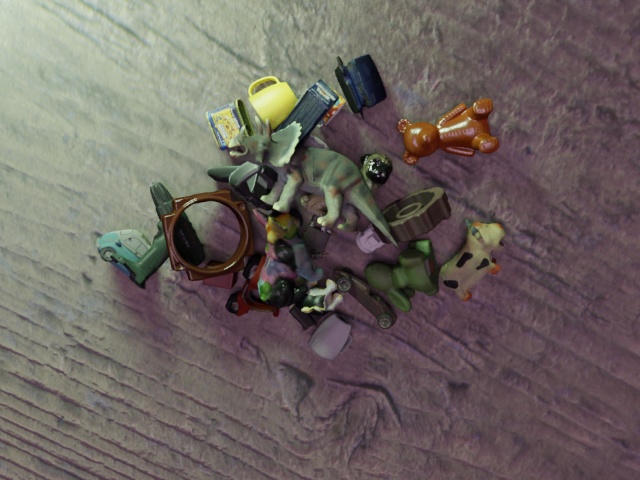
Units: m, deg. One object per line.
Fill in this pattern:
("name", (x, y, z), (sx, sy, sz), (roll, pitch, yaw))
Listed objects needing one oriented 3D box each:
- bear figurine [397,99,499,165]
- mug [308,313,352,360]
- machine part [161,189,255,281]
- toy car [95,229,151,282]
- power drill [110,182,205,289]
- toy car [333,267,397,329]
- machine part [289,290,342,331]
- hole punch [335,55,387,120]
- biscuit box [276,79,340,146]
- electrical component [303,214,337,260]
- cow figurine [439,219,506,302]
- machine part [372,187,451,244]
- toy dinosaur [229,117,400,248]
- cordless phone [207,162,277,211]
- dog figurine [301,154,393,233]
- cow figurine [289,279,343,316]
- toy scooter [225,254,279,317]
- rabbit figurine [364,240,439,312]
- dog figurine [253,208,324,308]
("bear figurine", (0.275, -0.233, 1.180), (0.196, 0.132, 0.120), (-9, 98, 3))
("mug", (0.041, 0.248, 1.384), (0.109, 0.081, 0.107), (26, 104, -28))
("machine part", (-0.266, -0.012, 1.285), (0.201, 0.087, 0.201), (-12, 99, -18))
("toy car", (-0.481, 0.029, 1.364), (0.161, 0.109, 0.103), (42, 90, -16))
("power drill", (-0.407, 0.002, 1.317), (0.086, 0.207, 0.231), (-5, 124, 54))
("toy car", (0.113, 0.139, 1.333), (0.202, 0.089, 0.053), (44, 107, -6))
("machine part", (-0.009, 0.172, 1.385), (0.139, 0.039, 0.084), (-34, 95, 17))
("hole punch", (0.094, -0.343, 1.176), (0.092, 0.116, 0.142), (-22, 104, 4))
("biscuit box", (-0.039, -0.262, 1.190), (0.063, 0.059, 0.202), (43, 140, -6))
("electrical component", (-0.004, -0.003, 1.325), (0.078, 0.045, 0.102), (27, 108, -4))
("cow figurine", (0.363, 0.038, 1.278), (0.127, 0.085, 0.195), (36, 109, -12))
("machine part", (0.208, -0.054, 1.218), (0.179, 0.179, 0.056), (-25, 106, 13))
("toy dinosaur", (0.005, -0.131, 1.147), (0.405, 0.131, 0.192), (18, 99, -7))
("cordless phone", (-0.176, -0.129, 1.287), (0.184, 0.146, 0.088), (7, 70, 38))
("dog figurine", (0.063, -0.130, 1.261), (0.172, 0.121, 0.190), (22, 95, -4))
("cow figurine", (-0.035, 0.141, 1.314), (0.168, 0.098, 0.068), (5, 127, 41))
("toy scooter", (-0.148, 0.130, 1.369), (0.135, 0.075, 0.183), (26, 108, -7))
("rabbit figurine", (0.198, 0.086, 1.312), (0.170, 0.121, 0.159), (-11, 114, 29))
("dog figurine", (-0.099, 0.030, 1.245), (0.191, 0.109, 0.219), (-42, 127, -14))
